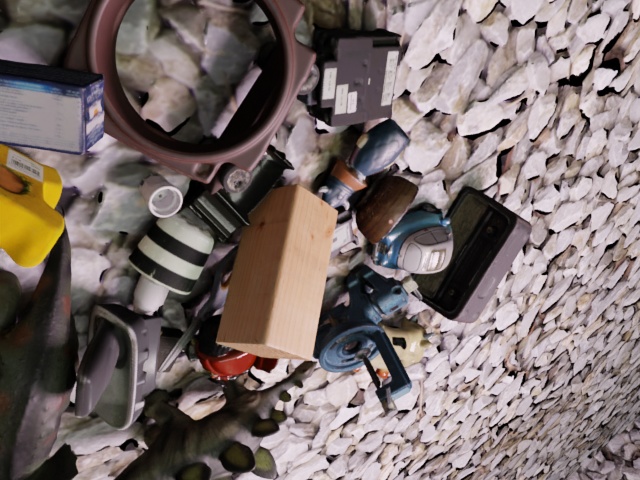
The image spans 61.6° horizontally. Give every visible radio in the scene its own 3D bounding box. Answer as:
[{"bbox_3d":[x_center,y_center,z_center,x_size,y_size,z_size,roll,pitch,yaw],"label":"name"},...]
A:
[{"bbox_3d":[0.271,0.032,0.982,0.073,0.131,0.229,14,110,-44],"label":"radio"}]

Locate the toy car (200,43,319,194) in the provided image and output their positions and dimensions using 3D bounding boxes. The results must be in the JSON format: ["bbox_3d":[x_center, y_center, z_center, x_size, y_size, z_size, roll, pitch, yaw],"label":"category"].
[{"bbox_3d":[-0.074,-0.141,0.633,0.053,0.089,0.202,24,102,-48],"label":"toy car"}]

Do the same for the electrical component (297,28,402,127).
[{"bbox_3d":[0.035,-0.210,0.693,0.134,0.058,0.114,-13,123,-31],"label":"electrical component"}]

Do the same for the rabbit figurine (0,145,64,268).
[{"bbox_3d":[-0.349,-0.008,0.501,0.173,0.122,0.162,-41,145,19],"label":"rabbit figurine"}]

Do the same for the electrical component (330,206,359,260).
[{"bbox_3d":[-0.002,-0.002,0.810,0.119,0.048,0.074,-30,132,-17],"label":"electrical component"}]

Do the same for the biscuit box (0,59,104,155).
[{"bbox_3d":[-0.289,-0.119,0.443,0.203,0.063,0.059,8,115,-7],"label":"biscuit box"}]

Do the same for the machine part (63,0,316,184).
[{"bbox_3d":[-0.120,-0.172,0.522,0.201,0.087,0.201,29,101,-13],"label":"machine part"}]

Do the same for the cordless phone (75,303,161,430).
[{"bbox_3d":[-0.243,0.167,0.614,0.089,0.184,0.146,7,105,-10],"label":"cordless phone"}]

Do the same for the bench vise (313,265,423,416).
[{"bbox_3d":[0.088,0.164,0.870,0.224,0.241,0.128,-26,137,0],"label":"bench vise"}]

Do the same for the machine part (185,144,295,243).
[{"bbox_3d":[-0.099,-0.068,0.687,0.139,0.039,0.084,-43,106,-8],"label":"machine part"}]

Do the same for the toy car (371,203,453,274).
[{"bbox_3d":[0.170,0.008,0.911,0.161,0.103,0.109,-11,123,-34],"label":"toy car"}]

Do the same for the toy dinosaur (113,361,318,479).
[{"bbox_3d":[-0.189,0.307,0.770,0.471,0.199,0.104,-28,129,-22],"label":"toy dinosaur"}]

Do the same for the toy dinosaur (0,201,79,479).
[{"bbox_3d":[-0.318,0.170,0.585,0.131,0.192,0.404,-2,121,-38],"label":"toy dinosaur"}]

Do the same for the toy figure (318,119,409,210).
[{"bbox_3d":[0.059,-0.105,0.771,0.064,0.058,0.154,45,109,-7],"label":"toy figure"}]

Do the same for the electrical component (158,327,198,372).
[{"bbox_3d":[-0.221,0.153,0.749,0.102,0.045,0.078,26,99,-45],"label":"electrical component"}]

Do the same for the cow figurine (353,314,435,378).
[{"bbox_3d":[0.133,0.196,1.026,0.194,0.086,0.127,25,108,-43],"label":"cow figurine"}]

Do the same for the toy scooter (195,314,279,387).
[{"bbox_3d":[-0.105,0.154,0.777,0.184,0.075,0.135,-30,135,-49],"label":"toy scooter"}]
